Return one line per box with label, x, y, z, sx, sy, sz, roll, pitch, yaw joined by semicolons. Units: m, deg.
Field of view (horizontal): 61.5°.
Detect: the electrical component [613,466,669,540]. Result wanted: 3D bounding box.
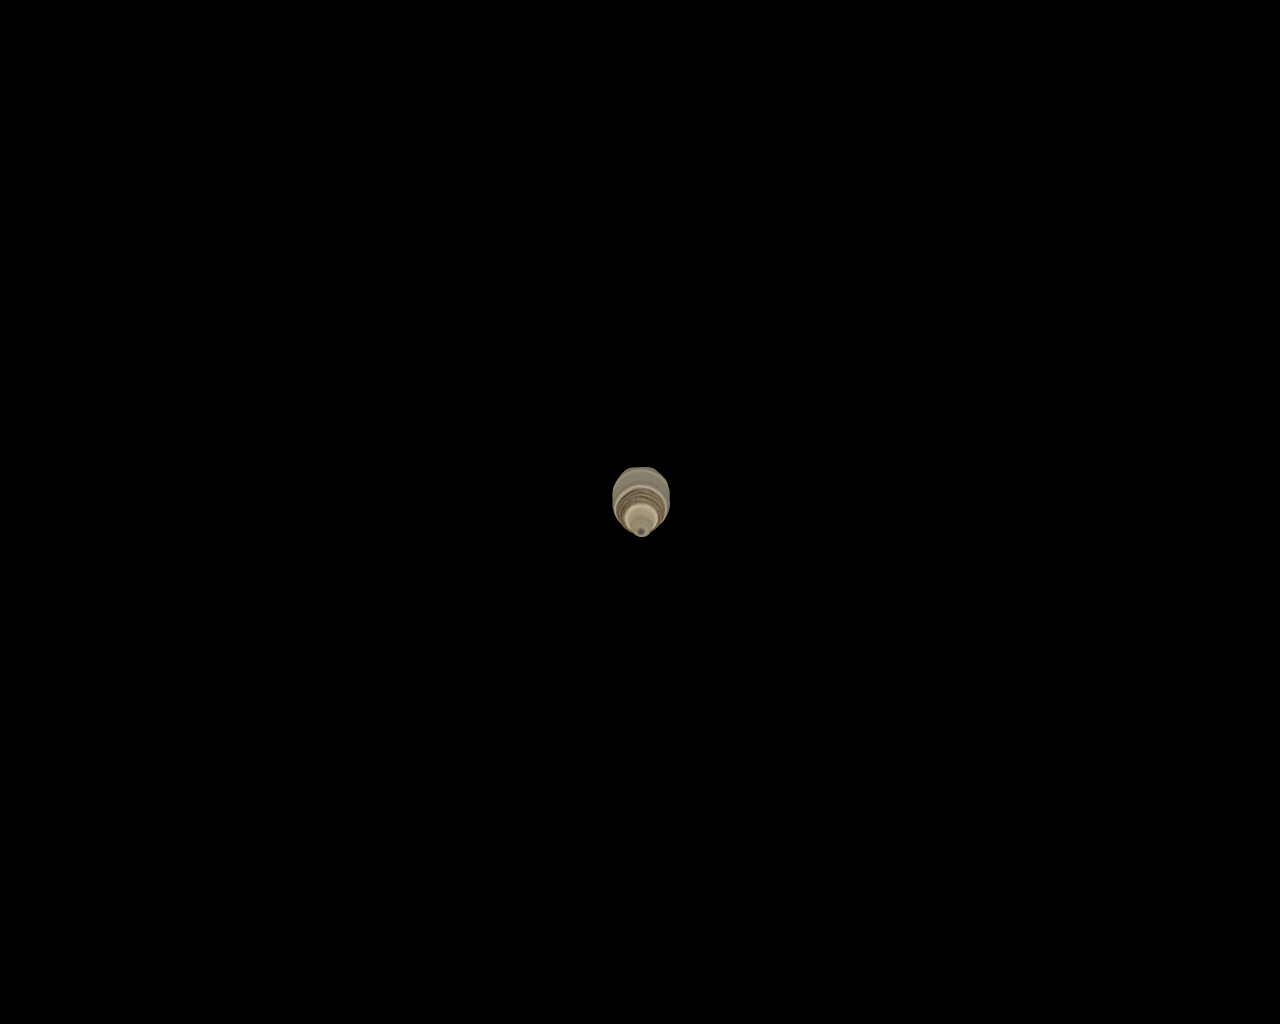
electrical component;0.001;-0.003;0.650;0.035;0.035;0.061;0;28;0
